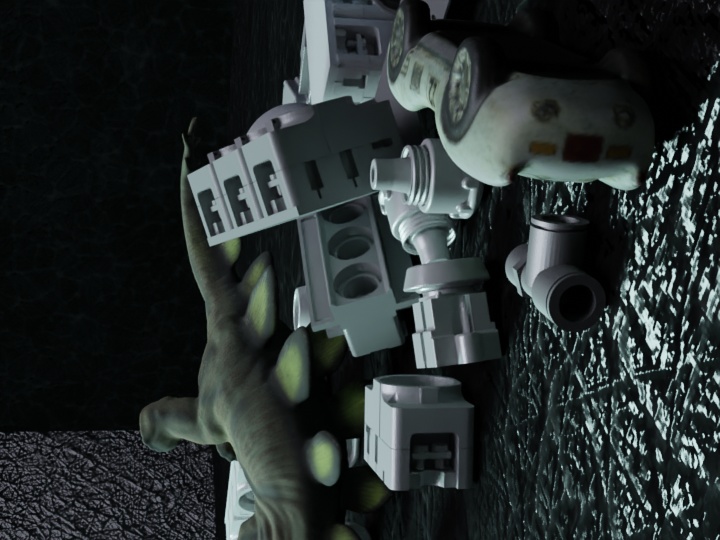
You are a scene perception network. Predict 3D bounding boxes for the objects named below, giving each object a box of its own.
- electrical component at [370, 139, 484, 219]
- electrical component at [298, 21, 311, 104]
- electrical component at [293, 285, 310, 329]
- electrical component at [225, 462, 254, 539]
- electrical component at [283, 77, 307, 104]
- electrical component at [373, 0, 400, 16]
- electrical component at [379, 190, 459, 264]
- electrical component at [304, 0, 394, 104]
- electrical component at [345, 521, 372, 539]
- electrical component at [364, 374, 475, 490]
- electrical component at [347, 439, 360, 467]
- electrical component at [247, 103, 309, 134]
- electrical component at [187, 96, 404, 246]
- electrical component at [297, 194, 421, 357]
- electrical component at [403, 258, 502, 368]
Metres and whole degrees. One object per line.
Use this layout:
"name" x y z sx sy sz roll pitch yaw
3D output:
"electrical component" 0.038 -0.054 0.612 0.048 0.062 0.048 -179 90 -79
"electrical component" -0.025 -0.198 0.962 0.096 0.061 0.061 -100 15 -44
"electrical component" -0.031 0.038 0.990 0.048 0.055 0.066 103 164 -49
"electrical component" -0.077 0.230 1.084 0.186 0.105 0.060 102 164 -47
"electrical component" -0.044 -0.144 1.066 0.113 0.057 0.078 -117 30 -68
"electrical component" 0.025 -0.205 0.755 0.065 0.044 0.044 -103 17 -68
"electrical component" 0.040 -0.028 0.653 0.048 0.048 0.062 107 153 -57
"electrical component" -0.004 -0.187 0.848 0.089 0.062 0.150 108 160 -57
"electrical component" -0.013 0.235 0.911 0.062 0.043 0.043 129 141 -76
"electrical component" 0.034 0.095 0.651 0.089 0.050 0.055 -166 77 -80
"electrical component" -0.052 0.147 0.982 0.059 0.095 0.053 -129 41 -73
"electrical component" -0.050 -0.097 0.974 0.060 0.108 0.108 -156 67 -72
"electrical component" -0.045 -0.066 0.722 0.150 0.089 0.061 -12 97 61
"electrical component" 0.000 0.000 0.800 0.121 0.079 0.063 -101 -6 -47
"electrical component" 0.050 0.024 0.590 0.066 0.048 0.055 150 112 -78
